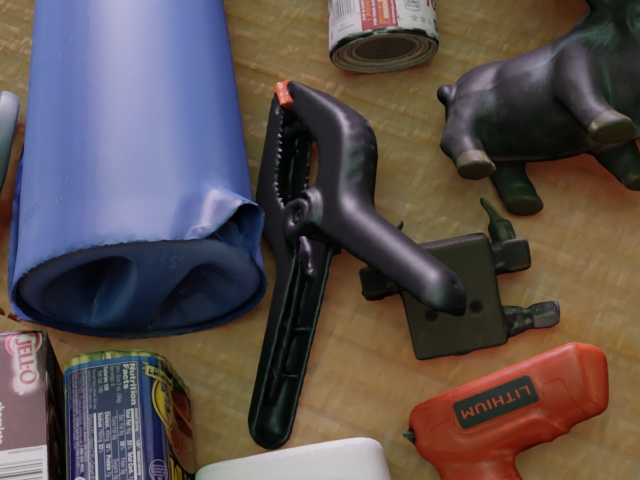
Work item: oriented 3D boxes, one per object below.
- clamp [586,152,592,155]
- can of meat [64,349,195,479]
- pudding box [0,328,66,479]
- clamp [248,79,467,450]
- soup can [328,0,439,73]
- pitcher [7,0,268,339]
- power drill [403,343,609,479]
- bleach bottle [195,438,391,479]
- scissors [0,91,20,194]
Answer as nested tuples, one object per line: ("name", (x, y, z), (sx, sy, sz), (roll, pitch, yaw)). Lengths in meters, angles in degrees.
("clamp", (0.224, -0.115, 0.594), (0.172, 0.039, 0.120), (-10, 66, 35))
("can of meat", (-0.096, 0.111, 0.550), (0.057, 0.102, 0.084), (-9, 65, 1))
("pudding box", (-0.150, 0.115, 0.551), (0.039, 0.090, 0.113), (-5, 59, -5))
("clamp", (-0.004, 0.001, 0.590), (0.165, 0.036, 0.210), (-47, 42, 33))
("soup can", (0.034, -0.160, 0.644), (0.068, 0.068, 0.102), (-6, 80, 6))
("pitcher", (-0.114, -0.070, 0.617), (0.149, 0.145, 0.243), (-4, 64, -6))
("power drill", (0.128, 0.148, 0.502), (0.185, 0.057, 0.188), (-24, 63, 21))
("bleach bottle", (0.006, 0.229, 0.511), (0.102, 0.068, 0.251), (-11, 70, 5))
("scissors", (-0.199, 0.000, 0.620), (0.016, 0.096, 0.201), (12, 66, -18))
